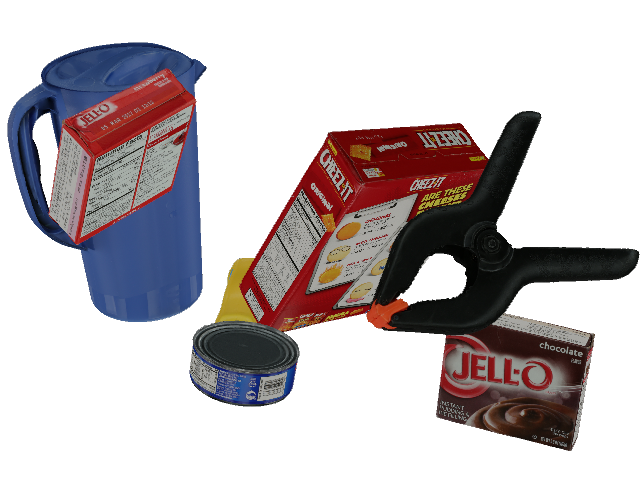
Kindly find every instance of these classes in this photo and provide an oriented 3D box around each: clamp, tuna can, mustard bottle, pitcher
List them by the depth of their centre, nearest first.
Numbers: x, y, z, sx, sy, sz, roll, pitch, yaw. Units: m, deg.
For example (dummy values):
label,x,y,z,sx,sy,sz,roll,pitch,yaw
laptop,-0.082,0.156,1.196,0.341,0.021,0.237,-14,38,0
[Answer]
label,x,y,z,sx,sy,sz,roll,pitch,yaw
clamp,0.109,0.011,0.649,0.171,0.120,0.039,-41,-12,-14
tuna can,-0.061,0.098,0.853,0.086,0.034,0.086,8,21,-3
pitcher,-0.180,-0.048,0.973,0.149,0.243,0.145,2,28,7
mustard bottle,-0.081,0.074,1.175,0.058,0.096,0.191,2,28,2

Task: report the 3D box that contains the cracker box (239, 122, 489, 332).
label,x,y,z,sx,sy,sz,roll,pitch,yaw
cracker box,0.038,-0.011,0.995,0.163,0.072,0.214,-9,-35,-38

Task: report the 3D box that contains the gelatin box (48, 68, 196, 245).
label,x,y,z,sx,sy,sz,roll,pitch,yaw
gelatin box,-0.112,-0.047,0.598,0.073,0.030,0.089,-35,-17,-34

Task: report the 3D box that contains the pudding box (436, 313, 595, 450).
label,x,y,z,sx,sy,sz,roll,pitch,yaw
pudding box,0.152,0.106,0.842,0.114,0.090,0.039,11,21,18
